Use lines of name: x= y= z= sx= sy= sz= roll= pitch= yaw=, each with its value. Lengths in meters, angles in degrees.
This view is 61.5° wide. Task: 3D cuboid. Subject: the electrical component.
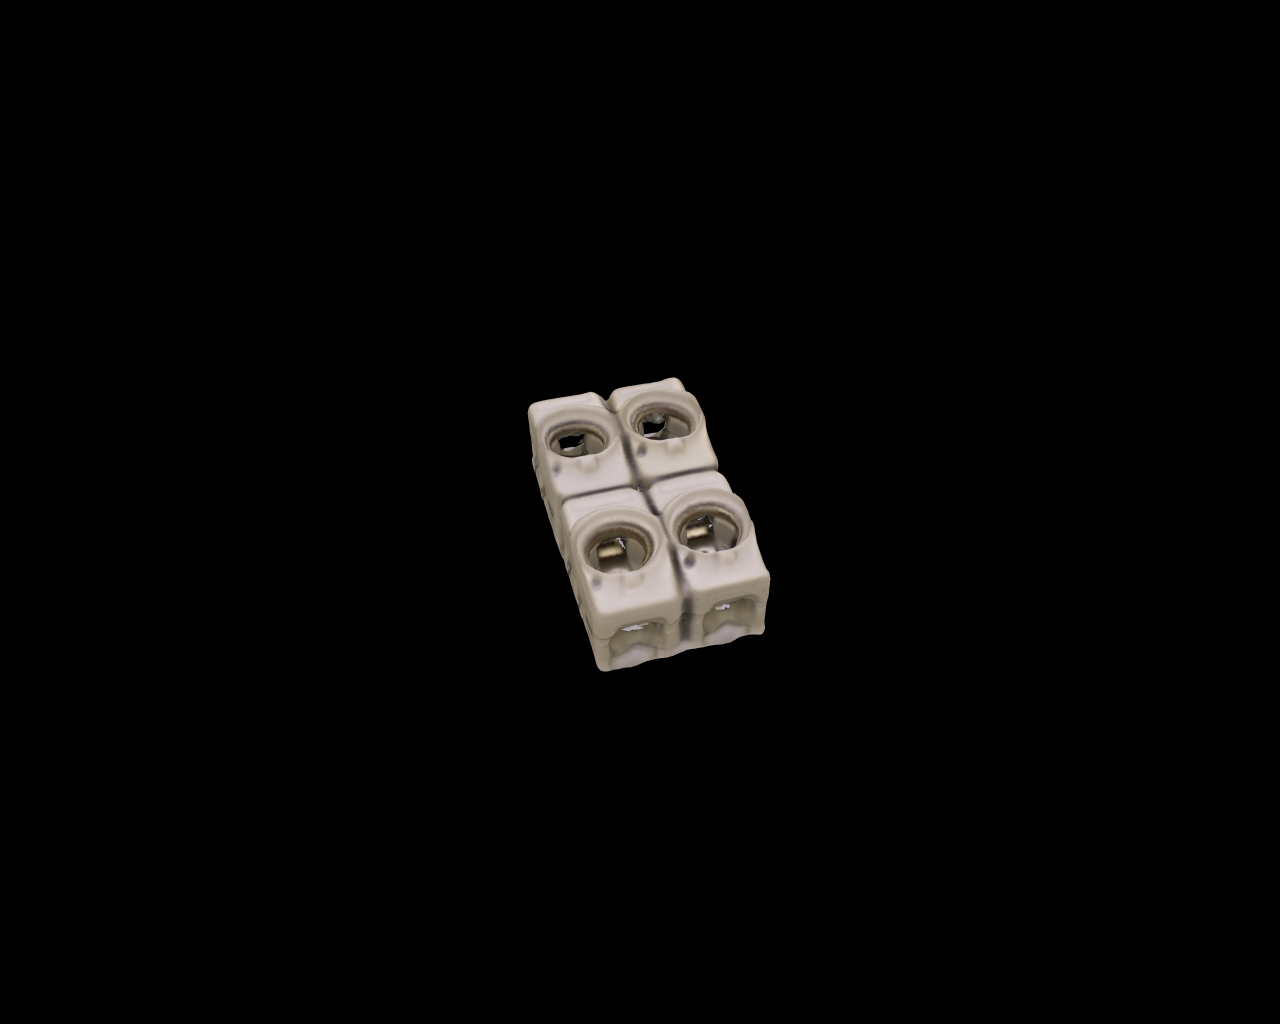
electrical component: x=0.001 y=-0.003 z=0.650 sx=0.105 sy=0.060 sz=0.186 roll=-11 pitch=47 yaw=-11
